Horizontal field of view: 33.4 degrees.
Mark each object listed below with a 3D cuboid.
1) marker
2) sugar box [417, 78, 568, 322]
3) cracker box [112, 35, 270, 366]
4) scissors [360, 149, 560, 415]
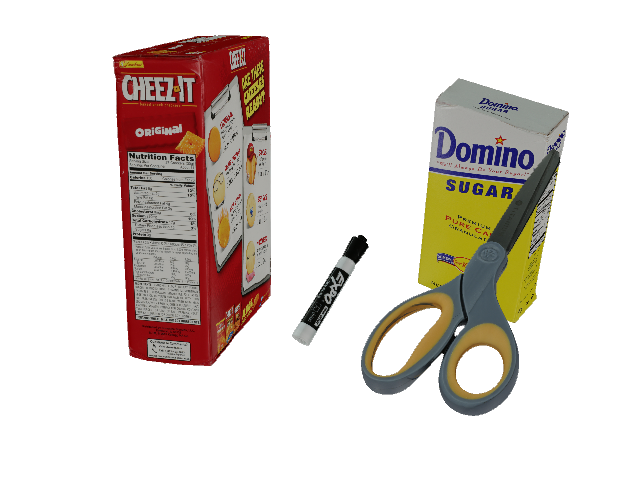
[{"bbox_3d":[0.011,0.046,1.024,0.020,0.121,0.020,29,-18,10],"label":"marker"},{"bbox_3d":[0.129,-0.028,0.825,0.093,0.176,0.048,22,43,26],"label":"sugar box"},{"bbox_3d":[-0.089,-0.037,0.783,0.072,0.214,0.164,3,15,12],"label":"cracker box"},{"bbox_3d":[0.109,0.026,0.622,0.201,0.016,0.096,-41,52,-19],"label":"scissors"}]
